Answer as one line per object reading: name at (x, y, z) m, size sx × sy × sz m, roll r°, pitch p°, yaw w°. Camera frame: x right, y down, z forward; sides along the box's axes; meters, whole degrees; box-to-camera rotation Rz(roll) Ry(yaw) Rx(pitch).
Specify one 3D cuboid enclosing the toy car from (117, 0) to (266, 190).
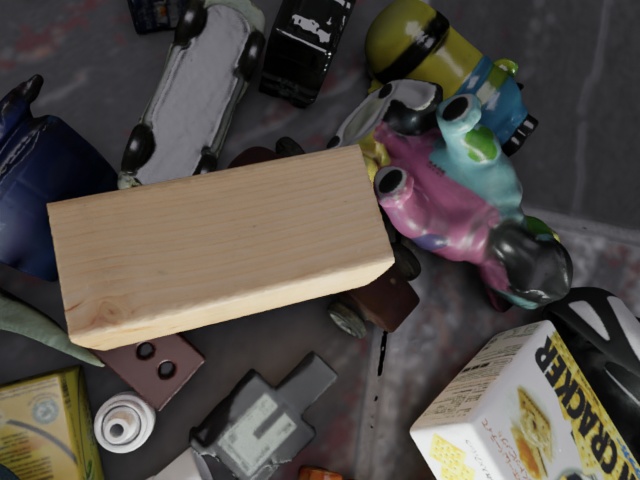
toy car at (-0.107, -0.117, 0.461) m, size 0.073 × 0.056 × 0.201 m, roll 22°, pitch 86°, yaw -17°

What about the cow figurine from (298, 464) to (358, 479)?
cow figurine at (0.068, 0.257, 0.423) m, size 0.195 × 0.085 × 0.127 m, roll 16°, pitch 72°, yaw -11°

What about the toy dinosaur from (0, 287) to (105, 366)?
toy dinosaur at (-0.359, 0.024, 0.357) m, size 0.405 × 0.192 × 0.131 m, roll 12°, pitch 120°, yaw -26°

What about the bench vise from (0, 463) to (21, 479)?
bench vise at (-0.182, 0.200, 0.268) m, size 0.241 × 0.128 × 0.224 m, roll -33°, pitch 64°, yaw 23°

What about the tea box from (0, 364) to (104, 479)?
tea box at (-0.255, 0.159, 0.383) m, size 0.170 × 0.068 × 0.098 m, roll -11°, pitch 85°, yaw -13°

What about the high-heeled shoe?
high-heeled shoe at (0.279, 0.161, 0.473) m, size 0.145 × 0.086 × 0.249 m, roll 5°, pitch 64°, yaw -25°

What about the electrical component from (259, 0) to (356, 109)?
electrical component at (-0.003, -0.199, 0.473) m, size 0.058 × 0.115 × 0.134 m, roll 22°, pitch 79°, yaw -9°

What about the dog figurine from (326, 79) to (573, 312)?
dog figurine at (0.126, -0.026, 0.477) m, size 0.108 × 0.192 × 0.219 m, roll -48°, pitch 122°, yaw 3°

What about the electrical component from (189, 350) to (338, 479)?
electrical component at (-0.041, 0.141, 0.439) m, size 0.075 × 0.048 × 0.119 m, roll 43°, pitch 75°, yaw -2°

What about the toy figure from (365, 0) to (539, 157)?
toy figure at (0.124, -0.150, 0.501) m, size 0.180 × 0.089 × 0.082 m, roll 38°, pitch 63°, yaw 0°

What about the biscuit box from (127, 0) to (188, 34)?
biscuit box at (-0.164, -0.295, 0.484) m, size 0.059 × 0.063 × 0.202 m, roll -15°, pitch 84°, yaw -15°

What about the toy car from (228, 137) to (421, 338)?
toy car at (-0.001, -0.001, 0.470) m, size 0.202 × 0.053 × 0.089 m, roll 43°, pitch 69°, yaw 3°

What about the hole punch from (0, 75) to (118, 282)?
hole punch at (-0.217, -0.034, 0.406) m, size 0.092 × 0.116 × 0.142 m, roll 35°, pitch 76°, yaw -12°
